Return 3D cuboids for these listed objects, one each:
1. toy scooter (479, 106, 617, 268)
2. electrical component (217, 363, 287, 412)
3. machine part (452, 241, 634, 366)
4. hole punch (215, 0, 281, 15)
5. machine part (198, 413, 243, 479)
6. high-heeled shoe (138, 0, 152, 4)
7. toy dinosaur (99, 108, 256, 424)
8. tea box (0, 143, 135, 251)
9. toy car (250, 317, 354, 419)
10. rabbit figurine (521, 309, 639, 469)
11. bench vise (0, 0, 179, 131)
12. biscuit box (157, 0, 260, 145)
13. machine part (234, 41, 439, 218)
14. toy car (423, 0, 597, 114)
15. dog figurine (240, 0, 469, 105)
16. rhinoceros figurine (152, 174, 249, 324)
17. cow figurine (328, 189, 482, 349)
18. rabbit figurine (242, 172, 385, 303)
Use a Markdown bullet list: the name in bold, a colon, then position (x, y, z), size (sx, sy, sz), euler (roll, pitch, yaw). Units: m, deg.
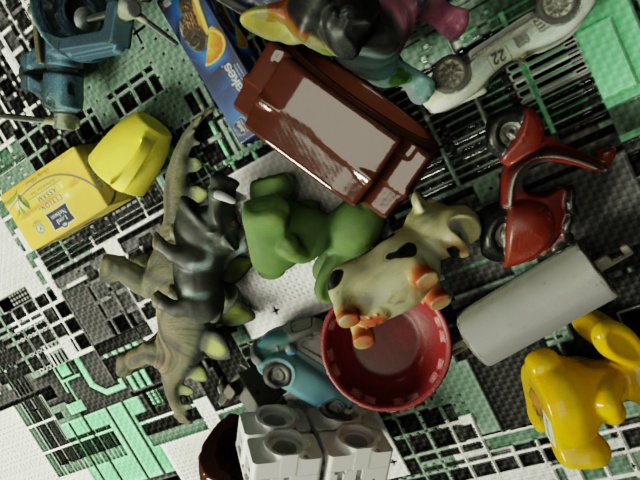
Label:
- **toy scooter**: position (0.251, -0.055, 0.597), size (0.135, 0.075, 0.183), euler (2, 106, 9)
- **electrical component**: position (-0.101, 0.215, 0.783), size (0.045, 0.102, 0.078), euler (-41, 82, 28)
- **machine part**: position (0.252, 0.077, 0.635), size (0.243, 0.079, 0.079), euler (-38, 93, 23)
- **hole punch**: position (-0.044, -0.277, 0.595), size (0.116, 0.142, 0.092), euler (39, 110, 16)
- **machine part**: position (-0.084, 0.317, 0.769), size (0.180, 0.179, 0.056), euler (12, 112, 14)
- **high-heeled shoe**: position (-0.220, -0.393, 0.607), size (0.249, 0.086, 0.145), euler (58, 138, 24)
- **toy dinosaur**: position (-0.197, 0.057, 0.765), size (0.199, 0.105, 0.470), euler (0, 105, 10)
- **tea box**: position (-0.375, -0.064, 0.797), size (0.170, 0.068, 0.098), euler (-26, 97, 22)
- **toy car**: position (-0.009, 0.162, 0.734), size (0.162, 0.109, 0.103), euler (32, 96, -3)
- **rabbit figurine**: position (0.333, 0.161, 0.633), size (0.173, 0.122, 0.162), euler (-12, 93, 7)
- **bench vise**: position (-0.300, -0.247, 0.671), size (0.241, 0.128, 0.223), euler (9, 88, 39)
- **biscuit box**: position (-0.116, -0.221, 0.669), size (0.063, 0.059, 0.202), euler (-28, 97, 23)
- **machine part**: position (0.026, -0.124, 0.577), size (0.201, 0.201, 0.087), euler (36, 112, 5)
- **toy car**: position (0.197, -0.201, 0.568), size (0.202, 0.073, 0.056), euler (-30, 93, 24)
- **dog figurine**: position (0.025, -0.221, 0.511), size (0.108, 0.219, 0.192), euler (-58, 45, 30)
- **rhinoceros figurine**: position (-0.145, 0.011, 0.669), size (0.112, 0.073, 0.190), euler (11, 95, 7)
- **cow figurine**: position (0.097, 0.024, 0.623), size (0.195, 0.127, 0.085), euler (-32, 134, 9)
- **rabbit figurine**: position (-0.001, -0.002, 0.675), size (0.170, 0.121, 0.158), euler (-5, 110, 3)
